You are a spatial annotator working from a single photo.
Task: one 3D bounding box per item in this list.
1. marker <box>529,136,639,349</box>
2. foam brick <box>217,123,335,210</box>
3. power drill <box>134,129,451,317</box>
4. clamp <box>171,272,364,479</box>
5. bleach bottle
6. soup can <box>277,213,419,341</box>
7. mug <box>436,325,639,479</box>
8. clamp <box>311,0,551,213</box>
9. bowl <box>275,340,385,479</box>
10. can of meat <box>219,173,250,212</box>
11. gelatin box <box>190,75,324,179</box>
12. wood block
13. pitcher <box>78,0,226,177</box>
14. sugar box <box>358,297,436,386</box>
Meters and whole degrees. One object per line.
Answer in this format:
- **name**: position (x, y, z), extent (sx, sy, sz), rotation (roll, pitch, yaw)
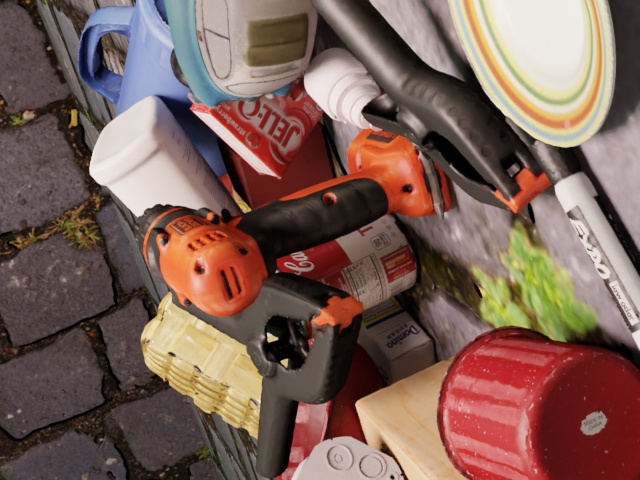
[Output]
- **marker**: position (0.132, -0.001, 0.501), extent (0.121, 0.020, 0.020), rotation (64, 165, 11)
- **foam brick**: position (-0.036, -0.067, 0.883), extent (0.053, 0.078, 0.051), rotation (47, 155, 55)
- **power drill**: position (-0.024, -0.018, 0.698), extent (0.185, 0.187, 0.057), rotation (30, 142, 65)
- **clamp**: position (-0.028, 0.087, 0.748), extent (0.210, 0.036, 0.164), rotation (-25, 90, 57)
- **bleach bottle**: position (-0.083, 0.002, 0.885), extent (0.250, 0.068, 0.102), rotation (52, -166, -25)
- **soup can**: position (0.014, 0.026, 0.789), extent (0.068, 0.102, 0.068), rotation (52, 157, 32)
- **mug**: position (0.129, 0.101, 0.559), extent (0.117, 0.093, 0.082), rotation (43, 166, -14)
- **clamp**: position (0.062, -0.067, 0.595), extent (0.172, 0.039, 0.120), rotation (49, 179, 28)
- **bowl**: position (0.011, 0.142, 0.828), extent (0.162, 0.055, 0.162), rotation (-168, 90, -80)
- **can of meat**: position (-0.083, -0.055, 1.057), extent (0.102, 0.083, 0.057), rotation (67, 166, 0)
- **gelatin box**: position (-0.043, -0.100, 0.800), extent (0.030, 0.073, 0.089), rotation (17, 160, 49)
- **wood block**: position (0.112, 0.165, 0.691), extent (0.206, 0.090, 0.091), rotation (36, 147, 64)
- **pitcher**: position (-0.117, -0.153, 0.919), extent (0.145, 0.149, 0.243), rotation (65, 162, 12)
- **sugar box**: position (0.038, 0.072, 0.903), extent (0.176, 0.048, 0.093), rotation (46, 156, 44)
